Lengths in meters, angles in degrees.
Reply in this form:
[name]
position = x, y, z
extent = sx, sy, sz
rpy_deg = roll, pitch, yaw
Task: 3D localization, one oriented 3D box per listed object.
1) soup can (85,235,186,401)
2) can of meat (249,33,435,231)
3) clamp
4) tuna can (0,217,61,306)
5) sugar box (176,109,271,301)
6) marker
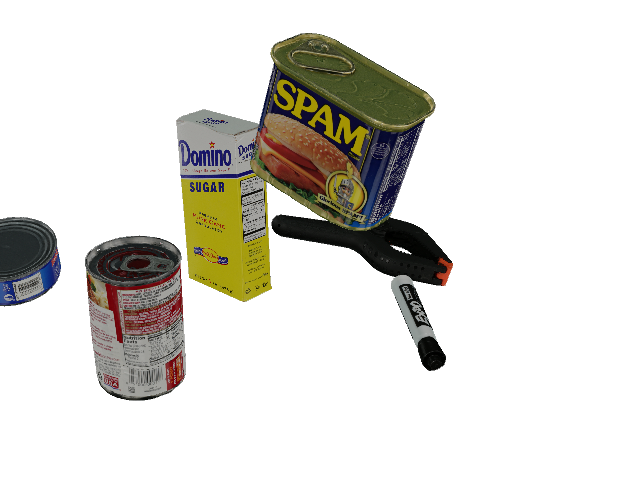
[soup can]
position = -0.133, 0.057, 0.779
extent = 0.068, 0.102, 0.068
rpy_deg = 0, 28, 0
[can of meat]
position = 0.009, -0.065, 0.657
extent = 0.102, 0.084, 0.057
rpy_deg = 34, 40, 21
[clamp]
position = 0.056, -0.004, 1.265
extent = 0.210, 0.036, 0.164
rpy_deg = 34, 40, 24
[tuna can]
position = -0.273, 0.019, 0.939
extent = 0.086, 0.034, 0.086
rpy_deg = 0, 39, 0
[sugar box]
position = -0.097, -0.035, 1.067
extent = 0.093, 0.176, 0.048
rpy_deg = 19, 33, 42
[marker]
position = 0.078, 0.065, 0.856
extent = 0.020, 0.020, 0.121
rpy_deg = 0, 28, -10
